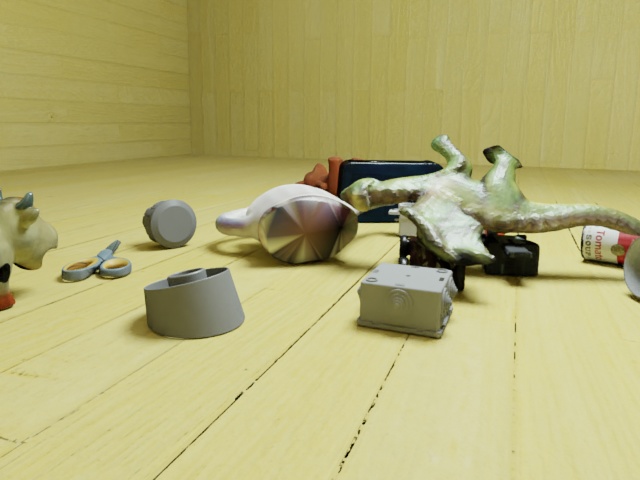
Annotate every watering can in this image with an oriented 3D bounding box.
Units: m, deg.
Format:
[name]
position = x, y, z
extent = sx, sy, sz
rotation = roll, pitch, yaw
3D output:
[watering can]
position = 0.003, -0.043, 0.861
extent = 0.348, 0.103, 0.226
rotation = -9, 15, -14

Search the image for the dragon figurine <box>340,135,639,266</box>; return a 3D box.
[dragon figurine]
position = 0.219, -0.029, 0.704
extent = 0.412, 0.119, 0.247
rotation = 19, 41, 26
